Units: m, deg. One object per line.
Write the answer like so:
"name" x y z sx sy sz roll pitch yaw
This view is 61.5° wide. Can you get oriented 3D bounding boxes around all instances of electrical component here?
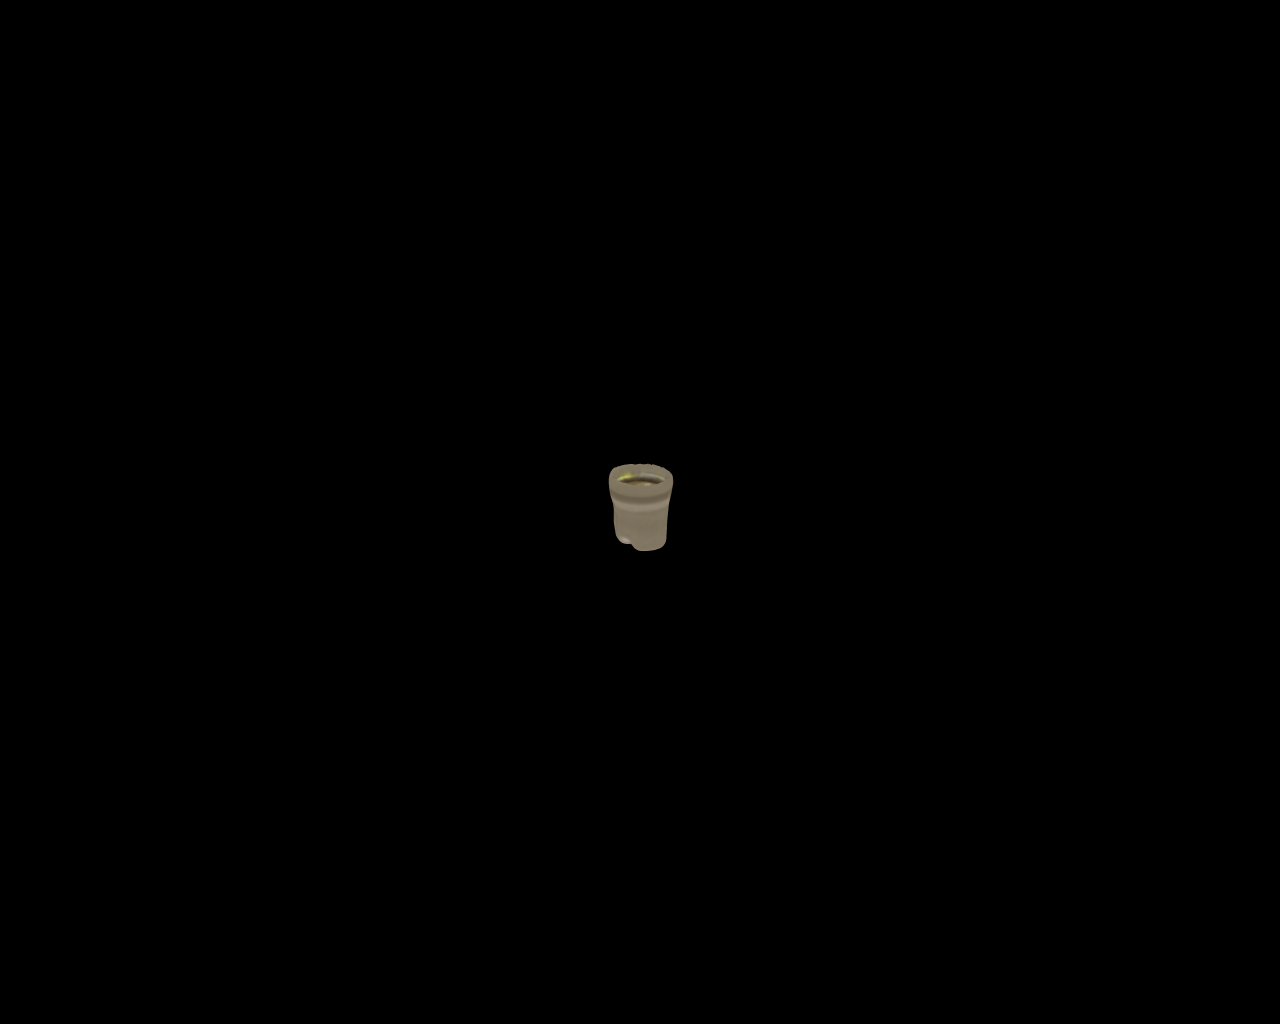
"electrical component" 0.001 -0.003 0.650 0.040 0.046 0.040 0 22 0
